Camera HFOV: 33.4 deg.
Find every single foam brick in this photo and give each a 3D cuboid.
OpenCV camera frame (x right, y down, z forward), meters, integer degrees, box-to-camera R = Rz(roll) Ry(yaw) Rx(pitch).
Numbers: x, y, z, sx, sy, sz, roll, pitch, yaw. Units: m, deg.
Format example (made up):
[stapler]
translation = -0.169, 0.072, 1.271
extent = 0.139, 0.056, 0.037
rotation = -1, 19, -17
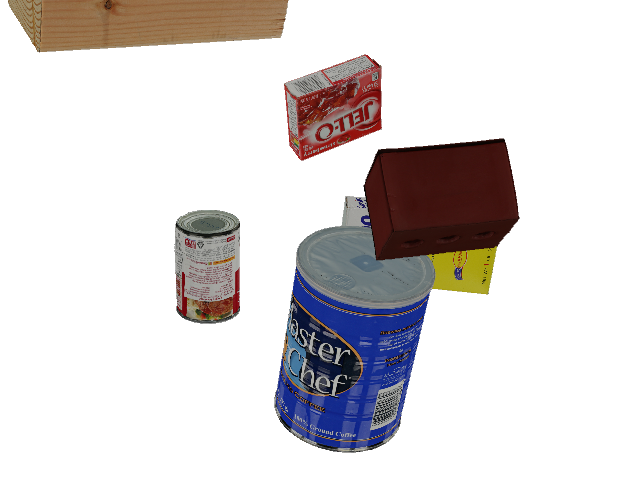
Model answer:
[foam brick]
translation = 0.070, -0.023, 0.627
extent = 0.078, 0.051, 0.053
rotation = -6, -20, -10

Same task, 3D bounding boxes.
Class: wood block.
[wood block]
translation = -0.133, -0.214, 0.851
extent = 0.205, 0.091, 0.090
rotation = -9, 41, -29

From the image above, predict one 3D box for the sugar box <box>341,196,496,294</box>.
[sugar box]
translation = 0.110, 0.006, 1.223
extent = 0.176, 0.093, 0.048
rotation = 4, 23, -3

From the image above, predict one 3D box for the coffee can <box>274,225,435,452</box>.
[coffee can]
translation = 0.024, 0.074, 0.811
extent = 0.102, 0.140, 0.103
rotation = 7, 31, -4

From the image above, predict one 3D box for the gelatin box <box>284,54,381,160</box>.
[gelatin box]
translation = 0.013, -0.122, 0.977
extent = 0.089, 0.073, 0.030
rotation = -22, 48, -18

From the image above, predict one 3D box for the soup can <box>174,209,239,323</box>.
[soup can]
translation = -0.118, 0.027, 1.119
extent = 0.068, 0.102, 0.068
rotation = 2, 23, -1
